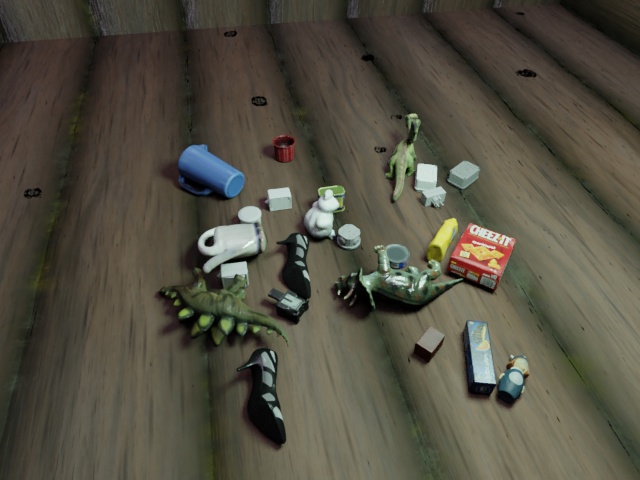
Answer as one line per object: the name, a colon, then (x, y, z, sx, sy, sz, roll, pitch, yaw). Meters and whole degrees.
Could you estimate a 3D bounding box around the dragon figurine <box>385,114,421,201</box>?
dragon figurine: (0.335, -0.355, 1.998, 0.122, 0.237, 0.420, 11, 42, 3)

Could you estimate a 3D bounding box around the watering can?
watering can: (-0.277, 0.021, 1.646, 0.225, 0.102, 0.353, -8, 22, -9)

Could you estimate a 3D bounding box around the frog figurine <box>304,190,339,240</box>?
frog figurine: (0.005, -0.089, 1.763, 0.123, 0.155, 0.141, -2, 43, -2)
